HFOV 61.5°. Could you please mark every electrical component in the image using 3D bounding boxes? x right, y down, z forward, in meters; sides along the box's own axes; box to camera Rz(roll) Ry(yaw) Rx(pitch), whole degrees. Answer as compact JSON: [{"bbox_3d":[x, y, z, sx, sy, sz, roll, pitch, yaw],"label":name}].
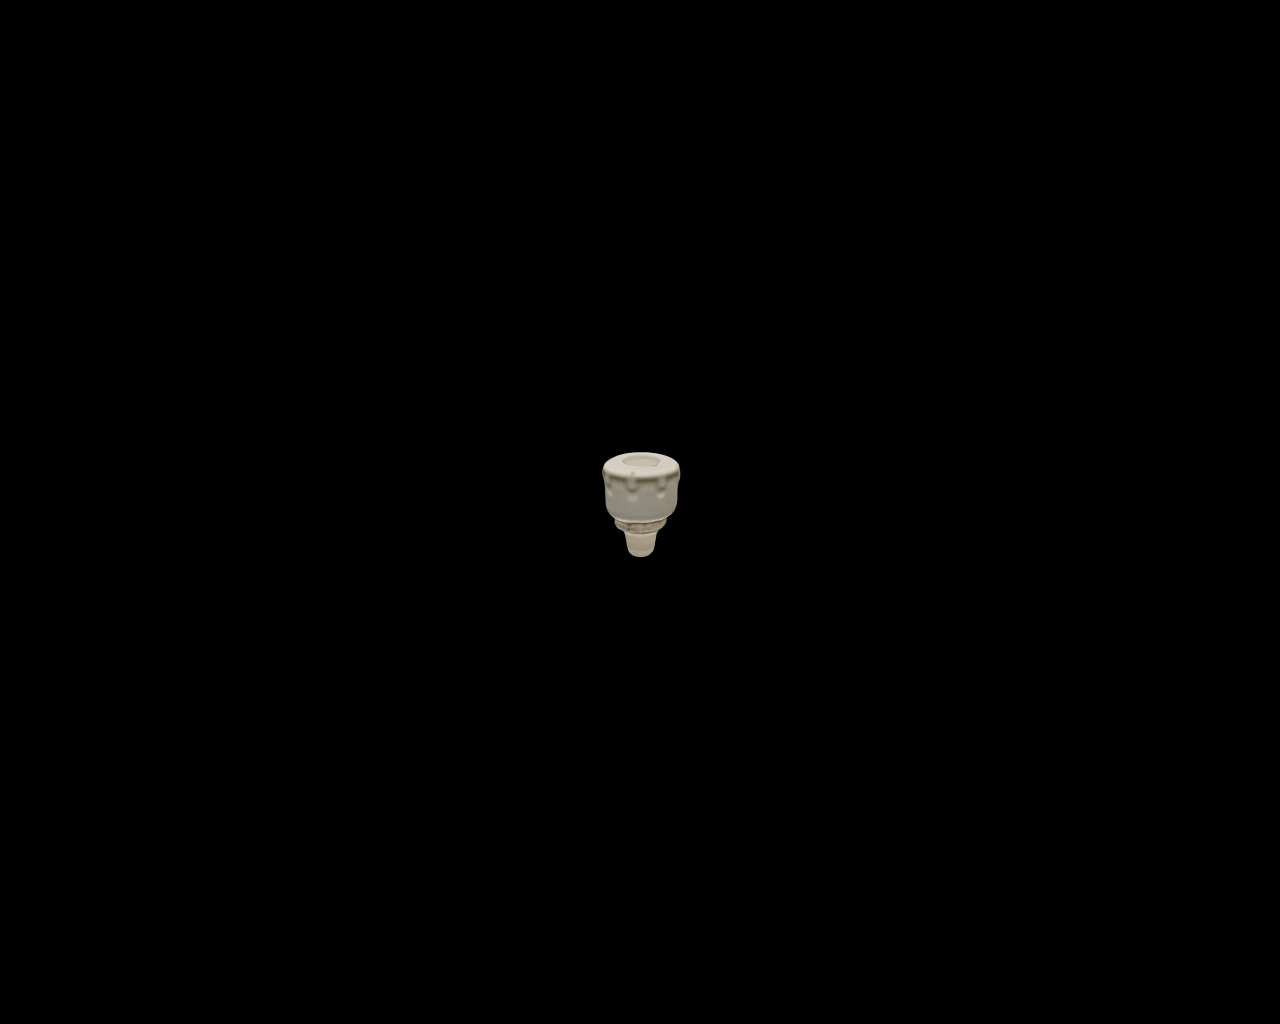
[{"bbox_3d":[0.001,-0.003,0.650,0.048,0.062,0.048,0,18,0],"label":"electrical component"}]
